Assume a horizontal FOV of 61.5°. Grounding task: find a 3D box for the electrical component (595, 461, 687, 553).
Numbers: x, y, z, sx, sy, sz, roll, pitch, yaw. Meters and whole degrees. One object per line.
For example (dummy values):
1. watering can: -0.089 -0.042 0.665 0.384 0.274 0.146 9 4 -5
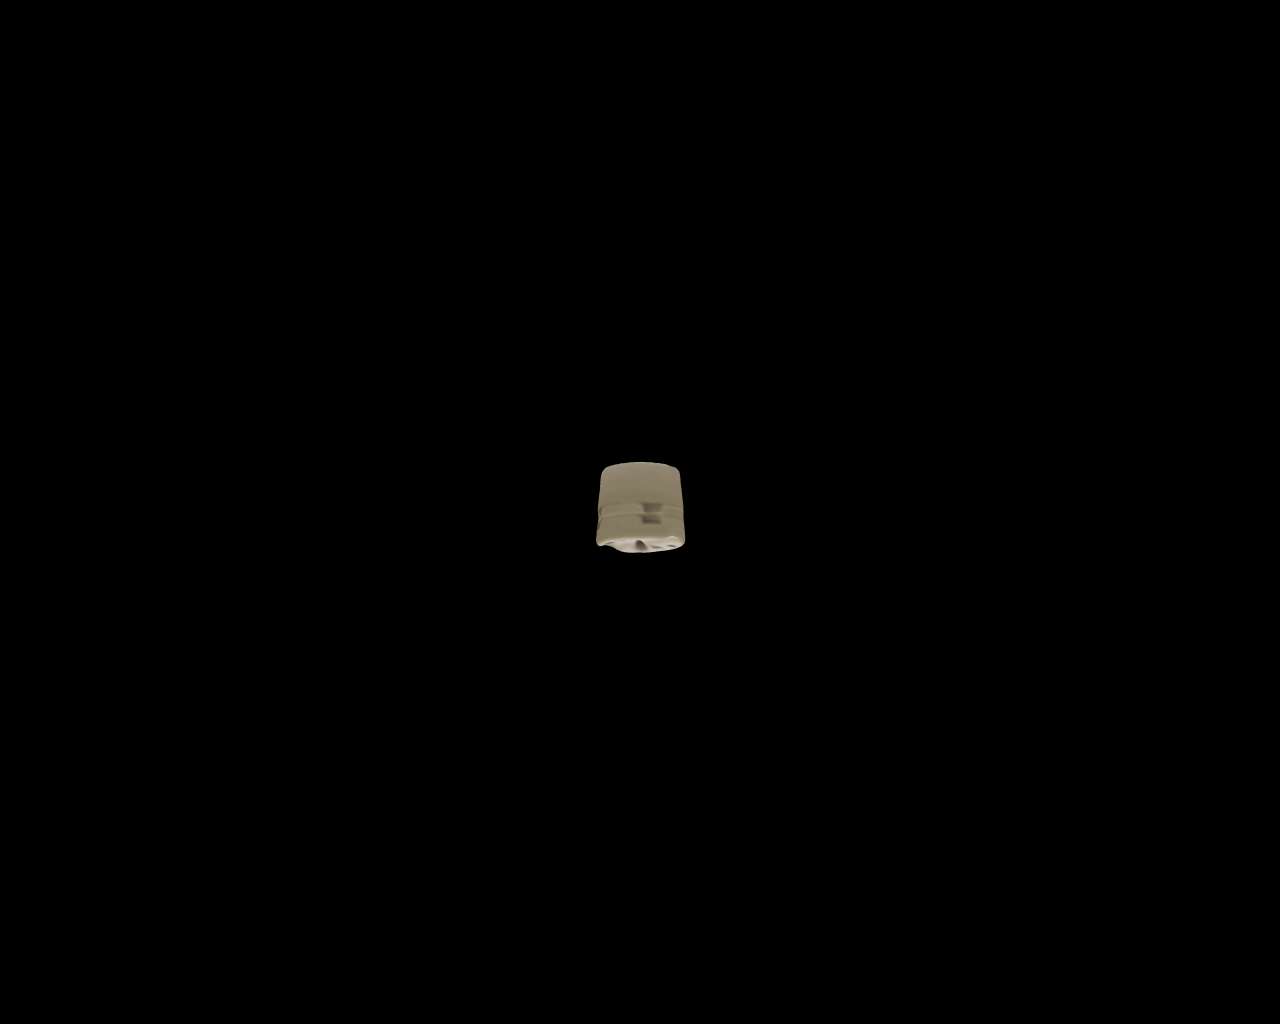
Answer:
1. electrical component: 0.001 -0.003 0.650 0.055 0.047 0.055 0 -11 0
